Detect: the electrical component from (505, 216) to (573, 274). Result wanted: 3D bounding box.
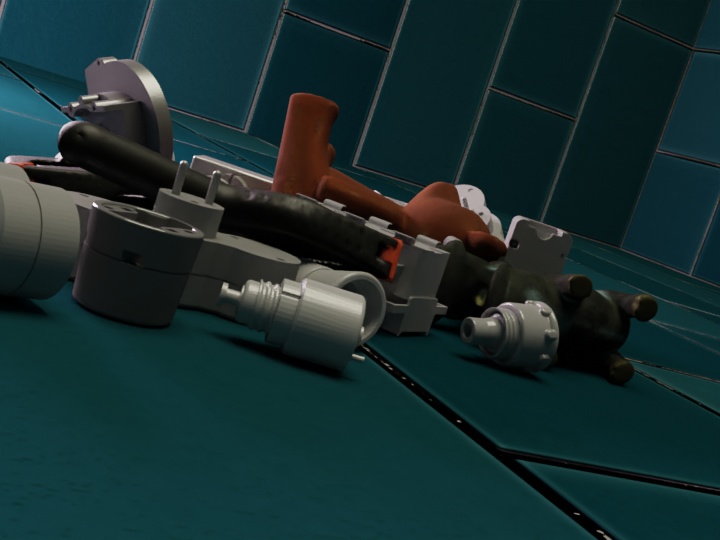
[{"bbox_3d":[0.142,0.003,0.922,0.050,0.089,0.055,19,7,2],"label":"electrical component"}]

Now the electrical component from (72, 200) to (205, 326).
[{"bbox_3d":[-0.109,-0.003,0.522,0.055,0.047,0.055,18,7,-2],"label":"electrical component"}]

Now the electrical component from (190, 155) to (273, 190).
[{"bbox_3d":[-0.119,-0.069,0.975,0.083,0.047,0.075,19,8,2],"label":"electrical component"}]

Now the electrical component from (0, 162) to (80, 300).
[{"bbox_3d":[-0.171,-0.025,0.515,0.074,0.052,0.138,10,11,-47],"label":"electrical component"}]

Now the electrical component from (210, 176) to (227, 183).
[{"bbox_3d":[-0.122,-0.056,0.904,0.044,0.044,0.065,19,2,0],"label":"electrical component"}]

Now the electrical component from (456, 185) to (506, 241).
[{"bbox_3d":[0.107,-0.036,1.006,0.138,0.052,0.073,-115,-177,-46],"label":"electrical component"}]

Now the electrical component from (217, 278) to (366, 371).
[{"bbox_3d":[-0.033,0.023,0.543,0.078,0.040,0.040,17,8,-8],"label":"electrical component"}]

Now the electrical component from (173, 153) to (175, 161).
[{"bbox_3d":[-0.206,-0.102,1.012,0.079,0.044,0.077,24,9,36],"label":"electrical component"}]

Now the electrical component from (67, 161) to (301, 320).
[{"bbox_3d":[-0.097,-0.022,0.587,0.138,0.073,0.052,16,8,-21],"label":"electrical component"}]

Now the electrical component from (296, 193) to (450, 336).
[{"bbox_3d":[-0.004,-0.006,0.739,0.121,0.063,0.079,23,9,29],"label":"electrical component"}]

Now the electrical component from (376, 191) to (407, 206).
[{"bbox_3d":[0.034,-0.033,1.021,0.079,0.063,0.121,17,8,-10],"label":"electrical component"}]

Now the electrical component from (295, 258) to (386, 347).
[{"bbox_3d":[-0.021,0.016,0.627,0.044,0.044,0.065,12,5,-39],"label":"electrical component"}]

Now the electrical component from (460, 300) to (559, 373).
[{"bbox_3d":[0.096,0.042,0.710,0.062,0.048,0.048,7,12,-28],"label":"electrical component"}]
